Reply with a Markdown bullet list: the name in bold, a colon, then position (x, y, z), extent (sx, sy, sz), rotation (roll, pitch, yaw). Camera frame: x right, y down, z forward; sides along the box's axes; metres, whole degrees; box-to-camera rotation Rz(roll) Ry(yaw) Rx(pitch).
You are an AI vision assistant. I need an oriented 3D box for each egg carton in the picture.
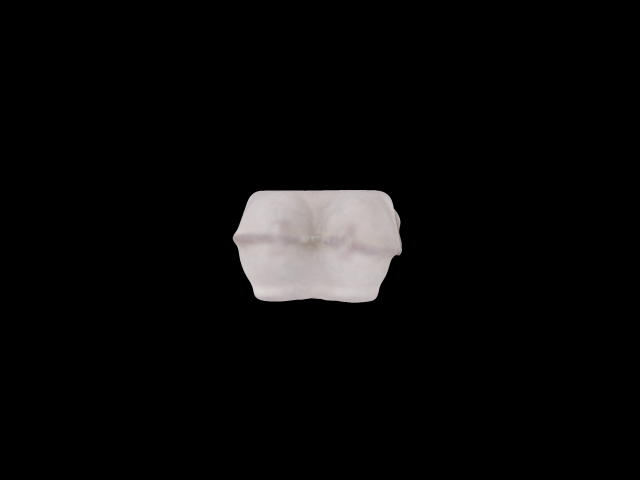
- **egg carton**: position (0.004, 0.001, 0.400), extent (0.107, 0.069, 0.150), rotation (0, 2, 4)
